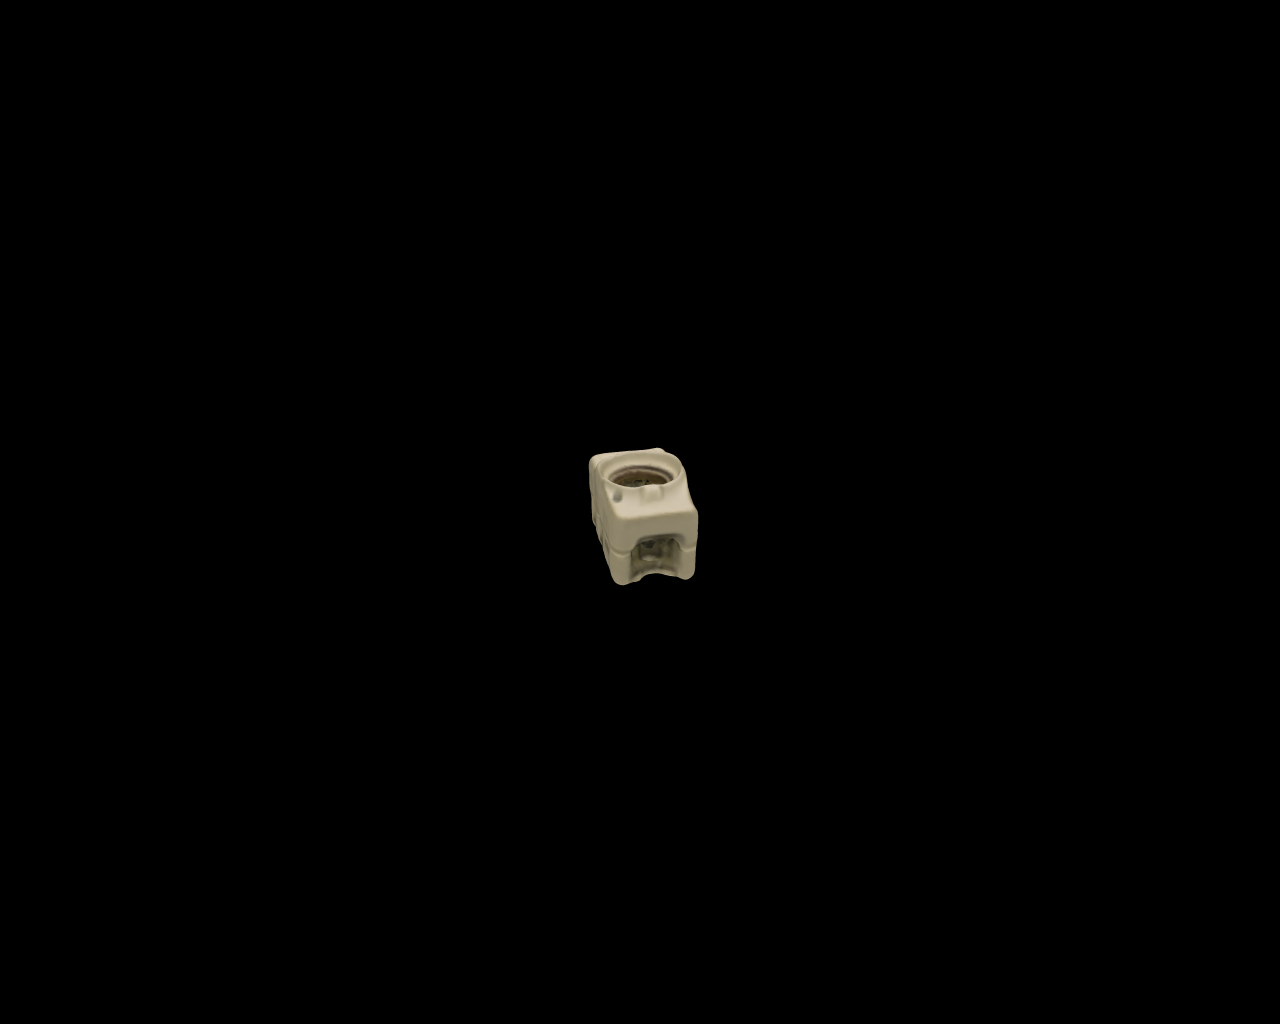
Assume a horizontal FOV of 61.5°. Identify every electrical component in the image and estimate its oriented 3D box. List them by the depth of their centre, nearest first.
[{"bbox_3d":[0.001,-0.003,0.650,0.050,0.055,0.090,-5,29,-10],"label":"electrical component"}]
